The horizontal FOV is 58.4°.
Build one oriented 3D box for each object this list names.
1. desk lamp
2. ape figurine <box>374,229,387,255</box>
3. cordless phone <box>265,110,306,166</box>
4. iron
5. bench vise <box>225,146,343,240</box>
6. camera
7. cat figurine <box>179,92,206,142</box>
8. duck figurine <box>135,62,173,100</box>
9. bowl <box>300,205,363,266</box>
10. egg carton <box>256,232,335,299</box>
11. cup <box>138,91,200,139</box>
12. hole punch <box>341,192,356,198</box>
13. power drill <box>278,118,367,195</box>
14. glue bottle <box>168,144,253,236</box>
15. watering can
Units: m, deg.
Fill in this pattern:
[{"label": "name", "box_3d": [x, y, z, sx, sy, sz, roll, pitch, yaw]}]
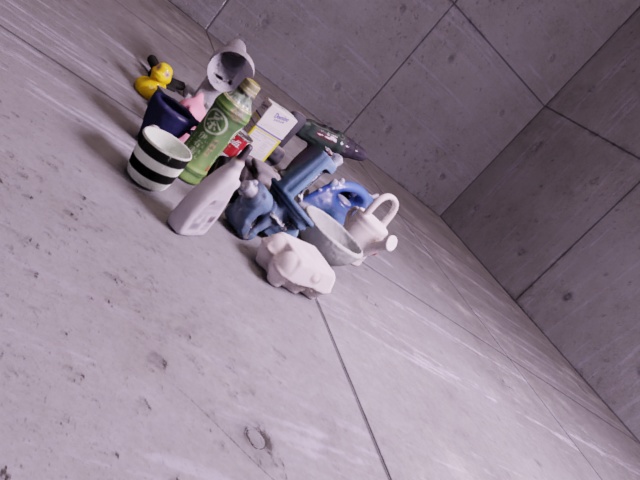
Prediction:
[{"label": "desk lamp", "box_3d": [-0.269, -0.438, 1.537, 0.118, 0.213, 0.203, 34, 17, -28]}, {"label": "ape figurine", "box_3d": [0.150, -0.003, 1.612, 0.077, 0.092, 0.076, 47, 15, 18]}, {"label": "cordless phone", "box_3d": [-0.135, -0.279, 1.483, 0.148, 0.185, 0.094, 28, 20, -42]}, {"label": "iron", "box_3d": [0.059, -0.110, 1.584, 0.259, 0.141, 0.118, 23, 24, -51]}, {"label": "bench vise", "box_3d": [-0.054, -0.083, 1.064, 0.121, 0.219, 0.208, 45, 15, 11]}, {"label": "camera", "box_3d": [-0.158, -0.131, 1.170, 0.137, 0.100, 0.142, 30, 19, -39]}, {"label": "cat figurine", "box_3d": [-0.267, -0.252, 1.201, 0.067, 0.117, 0.128, 45, 15, 13]}, {"label": "duck figurine", "box_3d": [-0.374, -0.372, 1.330, 0.078, 0.086, 0.104, 39, 15, -11]}, {"label": "bowl", "box_3d": [0.012, 0.005, 1.268, 0.168, 0.074, 0.167, 39, 15, -12]}, {"label": "egg carton", "box_3d": [-0.041, 0.048, 1.020, 0.151, 0.069, 0.107, 25, 22, -49]}, {"label": "cup", "box_3d": [-0.285, -0.209, 1.075, 0.118, 0.095, 0.091, 26, 21, -47]}, {"label": "hole punch", "box_3d": [0.085, -0.121, 1.782, 0.101, 0.091, 0.108, 28, 20, -44]}, {"label": "power drill", "box_3d": [-0.007, -0.233, 1.636, 0.230, 0.208, 0.075, 34, 17, -29]}, {"label": "glue bottle", "box_3d": [-0.157, -0.079, 0.878, 0.037, 0.173, 0.078, 46, 15, 17]}, {"label": "watering can", "box_3d": [0.127, -0.031, 1.430, 0.172, 0.194, 0.101, 47, 15, 20]}]
